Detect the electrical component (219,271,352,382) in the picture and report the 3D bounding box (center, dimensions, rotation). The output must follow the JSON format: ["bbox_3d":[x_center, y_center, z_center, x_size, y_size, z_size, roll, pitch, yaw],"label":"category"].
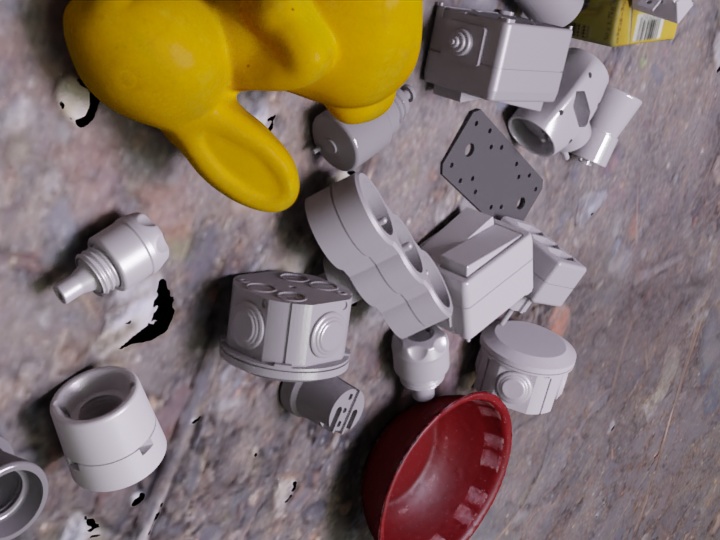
[{"bbox_3d":[-0.044,0.034,0.659,0.080,0.080,0.051,-8,111,-48],"label":"electrical component"}]

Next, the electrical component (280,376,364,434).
[{"bbox_3d":[-0.025,0.087,0.737,0.040,0.046,0.040,-27,129,-39],"label":"electrical component"}]

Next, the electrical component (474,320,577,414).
[{"bbox_3d":[0.136,0.079,0.896,0.080,0.080,0.051,-15,126,-45],"label":"electrical component"}]

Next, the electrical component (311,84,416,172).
[{"bbox_3d":[0.005,-0.094,0.677,0.078,0.040,0.040,-38,135,-30],"label":"electrical component"}]

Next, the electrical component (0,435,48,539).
[{"bbox_3d":[-0.191,0.105,0.543,0.045,0.055,0.045,-27,129,-39],"label":"electrical component"}]

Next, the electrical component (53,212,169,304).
[{"bbox_3d":[-0.134,-0.003,0.569,0.061,0.035,0.035,-37,134,-29],"label":"electrical component"}]

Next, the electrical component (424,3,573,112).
[{"bbox_3d":[0.089,-0.143,0.730,0.096,0.062,0.061,-9,116,-47],"label":"electrical component"}]

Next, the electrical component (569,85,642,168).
[{"bbox_3d":[0.201,-0.118,0.894,0.044,0.044,0.065,10,106,-52],"label":"electrical component"}]

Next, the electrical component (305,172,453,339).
[{"bbox_3d":[0.000,0.000,0.714,0.074,0.052,0.138,-26,136,15],"label":"electrical component"}]

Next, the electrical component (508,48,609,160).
[{"bbox_3d":[0.159,-0.119,0.842,0.077,0.043,0.079,-51,141,-17],"label":"electrical component"}]

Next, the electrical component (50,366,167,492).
[{"bbox_3d":[-0.140,0.086,0.595,0.055,0.055,0.047,-36,130,-32],"label":"electrical component"}]

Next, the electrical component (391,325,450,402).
[{"bbox_3d":[0.047,0.071,0.815,0.043,0.043,0.062,-34,134,-34],"label":"electrical component"}]

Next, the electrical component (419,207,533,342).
[{"bbox_3d":[0.077,0.003,0.797,0.096,0.062,0.061,-35,134,-33],"label":"electrical component"}]

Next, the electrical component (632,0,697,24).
[{"bbox_3d":[0.215,-0.210,0.744,0.066,0.048,0.055,-50,147,-17],"label":"electrical component"}]

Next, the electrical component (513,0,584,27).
[{"bbox_3d":[0.121,-0.206,0.749,0.081,0.043,0.043,31,85,-52],"label":"electrical component"}]

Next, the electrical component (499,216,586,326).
[{"bbox_3d":[0.127,0.008,0.859,0.047,0.066,0.076,10,118,-52],"label":"electrical component"}]
